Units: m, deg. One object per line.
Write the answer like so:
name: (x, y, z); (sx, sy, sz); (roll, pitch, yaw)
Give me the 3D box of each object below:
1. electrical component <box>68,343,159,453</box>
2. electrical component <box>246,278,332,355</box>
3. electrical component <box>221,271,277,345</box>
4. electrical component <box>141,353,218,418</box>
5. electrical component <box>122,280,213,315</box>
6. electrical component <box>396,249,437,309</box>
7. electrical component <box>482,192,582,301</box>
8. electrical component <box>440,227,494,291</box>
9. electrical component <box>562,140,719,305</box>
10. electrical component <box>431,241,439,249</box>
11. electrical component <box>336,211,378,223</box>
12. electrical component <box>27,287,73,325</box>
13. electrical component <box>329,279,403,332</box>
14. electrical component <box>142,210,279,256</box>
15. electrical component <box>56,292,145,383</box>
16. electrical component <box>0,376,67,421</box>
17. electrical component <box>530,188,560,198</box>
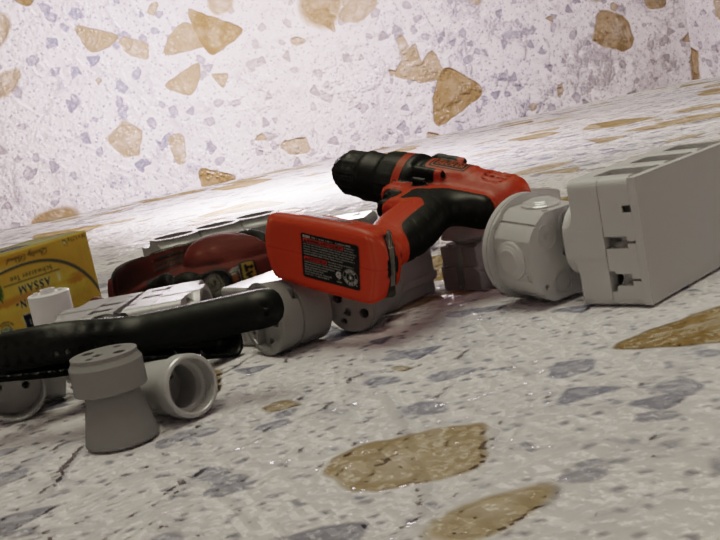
electrical component: (-0.148, 0.076, 0.645); (0.045, 0.055, 0.045); (-11, 9, 2)
electrical component: (-0.054, 0.032, 0.804); (0.047, 0.055, 0.055); (-14, 9, -36)
electrical component: (-0.084, 0.029, 0.872); (0.077, 0.047, 0.066); (-2, 14, 45)
electrical component: (-0.119, 0.073, 0.679); (0.046, 0.040, 0.040); (-9, 8, 45)
electrical component: (-0.147, 0.042, 0.856); (0.056, 0.050, 0.089); (-11, 10, 5)
electrical component: (0.000, 0.000, 0.915); (0.113, 0.057, 0.078); (-3, 12, 40)
electrical component: (0.134, -0.016, 0.796); (0.080, 0.080, 0.051); (-17, 17, -31)
electrical component: (0.094, -0.015, 0.898); (0.048, 0.055, 0.066); (-18, 12, -38)
electrical component: (0.216, -0.037, 0.785); (0.062, 0.089, 0.150); (-1, 13, 44)
electrical component: (0.051, -0.041, 1.134); (0.055, 0.045, 0.045); (-7, 10, 20)
electrical component: (-0.027, -0.028, 1.131); (0.089, 0.050, 0.056); (-8, 10, 14)
electrical component: (-0.256, 0.047, 0.906); (0.044, 0.065, 0.044); (-11, 10, 2)
electrical component: (0.003, 0.020, 0.829); (0.045, 0.045, 0.055); (-7, 11, 24)
electrical component: (-0.154, -0.020, 1.195); (0.150, 0.061, 0.089); (-17, 11, -30)
electrical component: (-0.206, 0.053, 0.858); (0.056, 0.050, 0.089); (-10, 9, 7)
electrical component: (-0.237, 0.076, 0.781); (0.079, 0.043, 0.077); (-5, 11, -24)
electrical component: (0.145, -0.052, 1.033); (0.099, 0.064, 0.099); (-11, 10, 2)
